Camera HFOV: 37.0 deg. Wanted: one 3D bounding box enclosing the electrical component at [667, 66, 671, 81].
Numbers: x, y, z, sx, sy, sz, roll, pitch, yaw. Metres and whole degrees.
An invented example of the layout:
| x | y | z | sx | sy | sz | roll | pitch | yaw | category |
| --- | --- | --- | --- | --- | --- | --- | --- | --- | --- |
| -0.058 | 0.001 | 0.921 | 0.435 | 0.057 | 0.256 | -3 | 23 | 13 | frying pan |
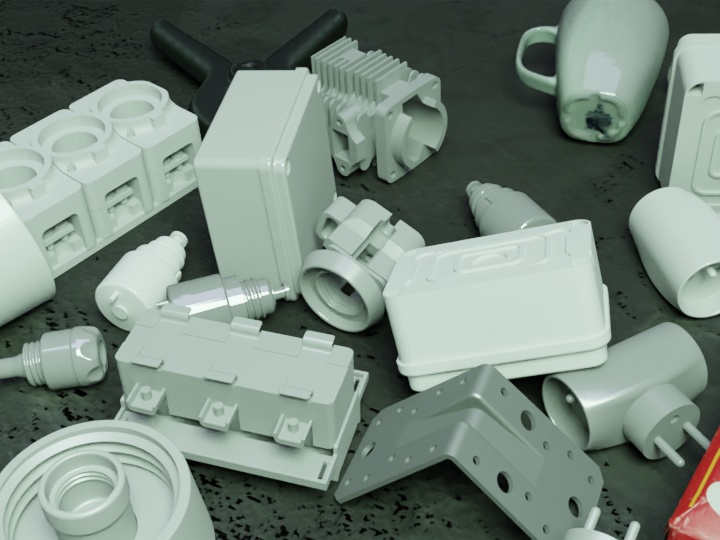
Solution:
| x | y | z | sx | sy | sz | roll | pitch | yaw | category |
| --- | --- | --- | --- | --- | --- | --- | --- | --- | --- |
| 0.267 | -0.155 | 0.817 | 0.040 | 0.040 | 0.078 | 30 | 51 | 33 | electrical component |

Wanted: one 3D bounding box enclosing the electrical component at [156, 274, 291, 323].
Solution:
| x | y | z | sx | sy | sz | roll | pitch | yaw | category |
| --- | --- | --- | --- | --- | --- | --- | --- | --- | --- |
| -0.081 | 0.022 | 0.645 | 0.078 | 0.040 | 0.040 | -14 | 42 | -11 | electrical component |

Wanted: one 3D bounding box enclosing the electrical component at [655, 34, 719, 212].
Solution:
| x | y | z | sx | sy | sz | roll | pitch | yaw | category |
| --- | --- | --- | --- | --- | --- | --- | --- | --- | --- |
| 0.237 | -0.091 | 0.691 | 0.078 | 0.113 | 0.057 | 1 | 44 | 6 | electrical component |

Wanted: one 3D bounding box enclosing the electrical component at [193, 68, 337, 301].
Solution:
| x | y | z | sx | sy | sz | roll | pitch | yaw | category |
| --- | --- | --- | --- | --- | --- | --- | --- | --- | --- |
| -0.057 | -0.055 | 0.679 | 0.056 | 0.108 | 0.108 | 2 | 41 | 11 | electrical component |

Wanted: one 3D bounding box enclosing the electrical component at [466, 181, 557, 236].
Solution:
| x | y | z | sx | sy | sz | roll | pitch | yaw | category |
| --- | --- | --- | --- | --- | --- | --- | --- | --- | --- |
| 0.094 | -0.033 | 0.692 | 0.040 | 0.040 | 0.078 | -21 | 43 | -19 | electrical component |

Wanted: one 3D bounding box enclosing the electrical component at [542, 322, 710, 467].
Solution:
| x | y | z | sx | sy | sz | roll | pitch | yaw | category |
| --- | --- | --- | --- | --- | --- | --- | --- | --- | --- |
| 0.150 | 0.072 | 0.562 | 0.077 | 0.044 | 0.079 | -22 | 44 | -19 | electrical component |

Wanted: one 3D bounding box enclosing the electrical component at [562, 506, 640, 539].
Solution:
| x | y | z | sx | sy | sz | roll | pitch | yaw | category |
| --- | --- | --- | --- | --- | --- | --- | --- | --- | --- |
| 0.102 | 0.142 | 0.480 | 0.077 | 0.044 | 0.079 | 17 | 56 | 23 | electrical component |

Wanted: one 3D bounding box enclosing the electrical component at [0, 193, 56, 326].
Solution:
| x | y | z | sx | sy | sz | roll | pitch | yaw | category |
| --- | --- | --- | --- | --- | --- | --- | --- | --- | --- |
| -0.242 | -0.010 | 0.649 | 0.108 | 0.108 | 0.060 | 32 | 58 | 34 | electrical component |

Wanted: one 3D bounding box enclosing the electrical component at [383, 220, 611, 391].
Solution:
| x | y | z | sx | sy | sz | roll | pitch | yaw | category |
| --- | --- | --- | --- | --- | --- | --- | --- | --- | --- |
| 0.076 | 0.019 | 0.585 | 0.113 | 0.057 | 0.078 | -10 | 18 | 15 | electrical component |

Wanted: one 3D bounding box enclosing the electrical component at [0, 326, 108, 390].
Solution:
| x | y | z | sx | sy | sz | roll | pitch | yaw | category |
| --- | --- | --- | --- | --- | --- | --- | --- | --- | --- |
| -0.180 | 0.053 | 0.622 | 0.061 | 0.035 | 0.035 | -9 | 41 | -2 | electrical component |

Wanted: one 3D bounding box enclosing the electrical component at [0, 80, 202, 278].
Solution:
| x | y | z | sx | sy | sz | roll | pitch | yaw | category |
| --- | --- | --- | --- | --- | --- | --- | --- | --- | --- |
| -0.192 | -0.068 | 0.742 | 0.089 | 0.061 | 0.150 | 28 | 50 | 32 | electrical component |

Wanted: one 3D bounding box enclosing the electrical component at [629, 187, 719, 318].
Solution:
| x | y | z | sx | sy | sz | roll | pitch | yaw | category |
| --- | --- | --- | --- | --- | --- | --- | --- | --- | --- |
| 0.216 | -0.016 | 0.654 | 0.079 | 0.043 | 0.077 | -13 | 39 | -3 | electrical component |

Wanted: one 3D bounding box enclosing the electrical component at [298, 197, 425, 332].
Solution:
| x | y | z | sx | sy | sz | roll | pitch | yaw | category |
| --- | --- | --- | --- | --- | --- | --- | --- | --- | --- |
| 0.000 | 0.000 | 0.647 | 0.078 | 0.058 | 0.057 | 36 | 55 | 8 | electrical component |

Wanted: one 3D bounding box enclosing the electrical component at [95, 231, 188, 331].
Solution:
| x | y | z | sx | sy | sz | roll | pitch | yaw | category |
| --- | --- | --- | --- | --- | --- | --- | --- | --- | --- |
| -0.131 | 0.004 | 0.670 | 0.040 | 0.040 | 0.078 | 12 | 43 | 18 | electrical component |

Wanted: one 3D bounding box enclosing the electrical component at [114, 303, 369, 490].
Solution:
| x | y | z | sx | sy | sz | roll | pitch | yaw | category |
| --- | --- | --- | --- | --- | --- | --- | --- | --- | --- |
| -0.065 | 0.064 | 0.573 | 0.121 | 0.063 | 0.078 | 10 | 43 | 12 | electrical component |

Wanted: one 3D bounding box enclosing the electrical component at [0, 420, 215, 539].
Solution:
| x | y | z | sx | sy | sz | roll | pitch | yaw | category |
| --- | --- | --- | --- | --- | --- | --- | --- | --- | --- |
| -0.128 | 0.121 | 0.519 | 0.108 | 0.060 | 0.108 | -2 | 41 | 2 | electrical component |
